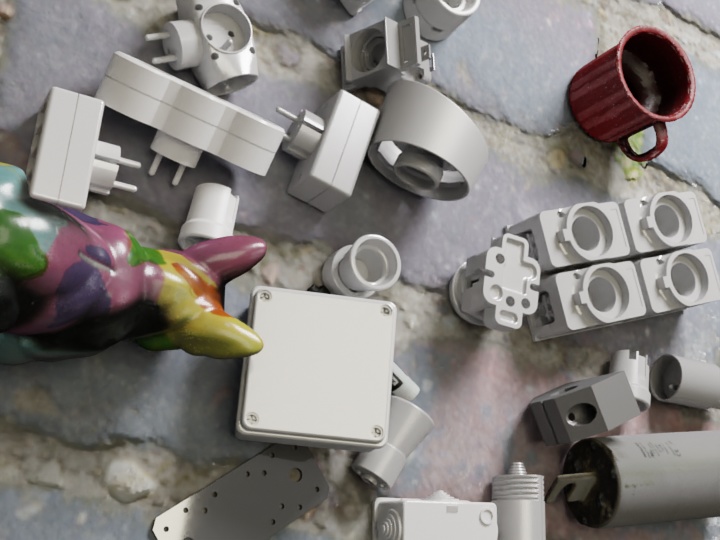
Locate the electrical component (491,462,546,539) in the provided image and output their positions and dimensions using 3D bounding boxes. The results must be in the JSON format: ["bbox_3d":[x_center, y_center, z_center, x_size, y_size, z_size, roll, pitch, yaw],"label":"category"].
[{"bbox_3d":[0.128,0.196,0.868,0.043,0.043,0.081,9,73,-26],"label":"electrical component"}]

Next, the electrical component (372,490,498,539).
[{"bbox_3d":[0.059,0.220,0.823,0.100,0.048,0.099,8,74,-25],"label":"electrical component"}]

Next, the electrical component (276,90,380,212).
[{"bbox_3d":[-0.037,-0.103,0.856,0.076,0.047,0.083,27,66,-19],"label":"electrical component"}]

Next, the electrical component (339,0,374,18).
[{"bbox_3d":[0.010,-0.266,0.915,0.096,0.062,0.061,-41,98,-30],"label":"electrical component"}]

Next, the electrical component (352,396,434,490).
[{"bbox_3d":[0.023,0.136,0.831,0.044,0.044,0.065,39,67,-14],"label":"electrical component"}]

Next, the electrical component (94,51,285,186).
[{"bbox_3d":[-0.133,-0.100,0.803,0.138,0.052,0.073,23,97,-18],"label":"electrical component"}]

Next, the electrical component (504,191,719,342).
[{"bbox_3d":[0.233,-0.007,0.967,0.186,0.060,0.105,-9,81,-29],"label":"electrical component"}]

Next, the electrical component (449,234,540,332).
[{"bbox_3d":[0.111,0.015,0.898,0.058,0.057,0.078,16,70,-23],"label":"electrical component"}]

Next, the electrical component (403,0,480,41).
[{"bbox_3d":[0.074,-0.237,0.950,0.055,0.047,0.055,7,74,-26],"label":"electrical component"}]

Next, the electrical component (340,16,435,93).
[{"bbox_3d":[0.025,-0.175,0.896,0.064,0.081,0.042,14,70,-48],"label":"electrical component"}]

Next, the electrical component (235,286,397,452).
[{"bbox_3d":[-0.033,0.074,0.793,0.109,0.056,0.108,7,73,-8],"label":"electrical component"}]

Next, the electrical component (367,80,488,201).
[{"bbox_3d":[0.056,-0.102,0.878,0.099,0.099,0.064,31,71,-18],"label":"electrical component"}]

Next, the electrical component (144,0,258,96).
[{"bbox_3d":[-0.126,-0.175,0.830,0.079,0.044,0.077,-16,85,-30],"label":"electrical component"}]

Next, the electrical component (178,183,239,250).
[{"bbox_3d":[-0.112,-0.037,0.805,0.040,0.040,0.046,21,62,-22],"label":"electrical component"}]

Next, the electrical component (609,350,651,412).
[{"bbox_3d":[0.238,0.099,0.955,0.040,0.040,0.046,23,61,-21],"label":"electrical component"}]

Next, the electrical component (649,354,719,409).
[{"bbox_3d":[0.312,0.105,0.989,0.081,0.043,0.043,13,71,-25],"label":"electrical component"}]

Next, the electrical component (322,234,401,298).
[{"bbox_3d":[0.000,0.000,0.845,0.045,0.055,0.045,7,74,-26],"label":"electrical component"}]

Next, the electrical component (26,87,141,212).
[{"bbox_3d":[-0.194,-0.075,0.766,0.076,0.047,0.083,14,71,-24],"label":"electrical component"}]
